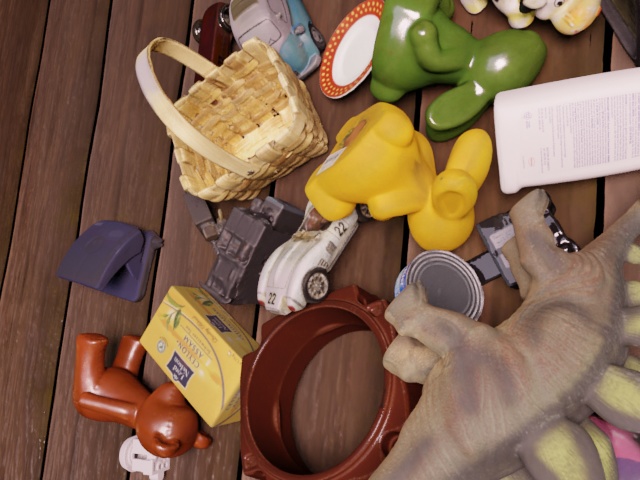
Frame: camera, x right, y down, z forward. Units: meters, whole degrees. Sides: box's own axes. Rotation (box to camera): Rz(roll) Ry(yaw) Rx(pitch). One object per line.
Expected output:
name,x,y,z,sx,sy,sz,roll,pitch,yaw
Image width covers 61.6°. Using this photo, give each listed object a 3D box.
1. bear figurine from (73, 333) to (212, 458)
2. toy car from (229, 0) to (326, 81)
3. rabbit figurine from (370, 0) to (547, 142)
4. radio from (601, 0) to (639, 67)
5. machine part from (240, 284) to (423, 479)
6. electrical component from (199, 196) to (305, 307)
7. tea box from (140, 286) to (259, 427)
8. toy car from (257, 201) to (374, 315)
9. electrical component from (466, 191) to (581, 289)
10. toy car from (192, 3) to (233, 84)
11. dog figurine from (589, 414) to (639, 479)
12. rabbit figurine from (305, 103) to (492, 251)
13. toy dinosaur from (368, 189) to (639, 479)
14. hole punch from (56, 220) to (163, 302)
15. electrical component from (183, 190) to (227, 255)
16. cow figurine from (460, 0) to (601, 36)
bear figurine,-0.235,0.206,0.717,0.196,0.120,0.132,7,82,29
toy car,-0.069,-0.286,0.712,0.109,0.103,0.161,-23,73,24
rabbit figurine,0.144,-0.188,0.568,0.170,0.121,0.159,18,94,16
radio,0.275,-0.289,0.495,0.073,0.131,0.229,-29,69,22
machine part,0.013,0.162,0.563,0.201,0.087,0.201,-26,48,25
electrical component,-0.070,0.014,0.655,0.058,0.115,0.134,31,99,28
tea box,-0.149,0.147,0.705,0.170,0.068,0.098,36,100,29
toy car,-0.001,-0.002,0.610,0.074,0.056,0.202,1,50,49
electrical component,0.191,0.010,0.543,0.119,0.047,0.075,-27,69,22
toy car,-0.156,-0.245,0.783,0.089,0.053,0.202,-1,82,45
dog figurine,0.231,0.172,0.460,0.191,0.108,0.219,-41,62,19
rabbit figurine,0.099,-0.058,0.548,0.162,0.173,0.122,-24,27,50
toy dinosaur,0.136,0.115,0.406,0.471,0.105,0.199,-42,54,-7
hole punch,-0.323,0.026,0.817,0.142,0.092,0.115,9,83,35
electrical component,-0.153,-0.038,0.739,0.045,0.078,0.102,-26,62,-4
cow figurine,0.201,-0.268,0.543,0.068,0.098,0.168,-55,49,10
